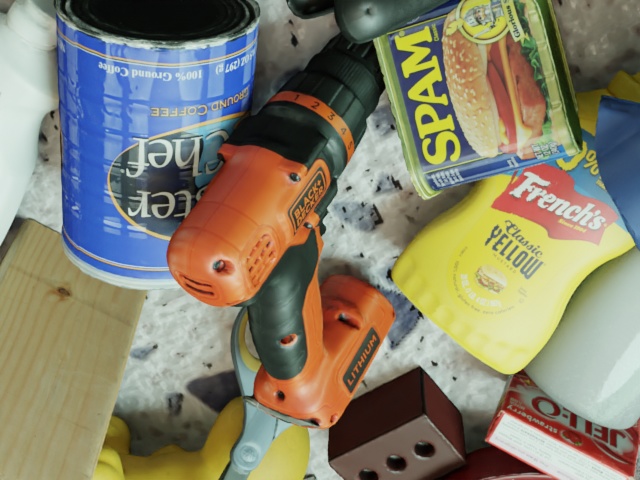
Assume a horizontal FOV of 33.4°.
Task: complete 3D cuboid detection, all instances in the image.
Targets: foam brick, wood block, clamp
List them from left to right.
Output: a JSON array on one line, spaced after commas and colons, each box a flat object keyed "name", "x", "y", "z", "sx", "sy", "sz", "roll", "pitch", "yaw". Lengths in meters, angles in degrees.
[{"name": "wood block", "x": -0.170, "y": 0.091, "z": 0.604, "sx": 0.090, "sy": 0.206, "sz": 0.090, "roll": 29, "pitch": 119, "yaw": -15}, {"name": "foam brick", "x": 0.050, "y": 0.132, "z": 0.709, "sx": 0.078, "sy": 0.051, "sz": 0.053, "roll": -31, "pitch": 115, "yaw": 21}, {"name": "clamp", "x": 0.081, "y": -0.144, "z": 0.509, "sx": 0.210, "sy": 0.165, "sz": 0.036, "roll": -24, "pitch": 109, "yaw": -9}]

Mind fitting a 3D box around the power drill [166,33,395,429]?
[{"name": "power drill", "x": -0.004, "y": 0.001, "z": 0.587, "sx": 0.057, "sy": 0.184, "sz": 0.187, "roll": 17, "pitch": 144, "yaw": 27}]

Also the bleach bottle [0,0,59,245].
[{"name": "bleach bottle", "x": -0.210, "y": -0.033, "z": 0.611, "sx": 0.102, "sy": 0.068, "sz": 0.251, "roll": 39, "pitch": 115, "yaw": -6}]

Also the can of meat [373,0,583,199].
[{"name": "can of meat", "x": 0.082, "y": -0.080, "z": 0.547, "sx": 0.084, "sy": 0.057, "sz": 0.102, "roll": -14, "pitch": 93, "yaw": 22}]

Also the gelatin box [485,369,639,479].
[{"name": "gelatin box", "x": 0.155, "y": 0.117, "z": 0.668, "sx": 0.089, "sy": 0.073, "sz": 0.030, "roll": 27, "pitch": 120, "yaw": 9}]

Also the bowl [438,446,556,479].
[{"name": "bowl", "x": 0.128, "y": 0.190, "z": 0.732, "sx": 0.162, "sy": 0.055, "sz": 0.162, "roll": -1, "pitch": 130, "yaw": -1}]

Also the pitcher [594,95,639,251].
[{"name": "pitcher", "x": 0.256, "y": -0.041, "z": 0.457, "sx": 0.243, "sy": 0.145, "sz": 0.149, "roll": -35, "pitch": 131, "yaw": 18}]

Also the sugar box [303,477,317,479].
[{"name": "sugar box", "x": -0.071, "y": 0.237, "z": 0.786, "sx": 0.176, "sy": 0.048, "sz": 0.093, "roll": -16, "pitch": 120, "yaw": 8}]

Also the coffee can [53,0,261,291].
[{"name": "coffee can", "x": -0.087, "y": -0.059, "z": 0.566, "sx": 0.103, "sy": 0.102, "sz": 0.140, "roll": 6, "pitch": 122, "yaw": -1}]

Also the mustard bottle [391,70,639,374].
[{"name": "mustard bottle", "x": 0.132, "y": -0.023, "z": 0.593, "sx": 0.096, "sy": 0.058, "sz": 0.192, "roll": 41, "pitch": 108, "yaw": 7}]

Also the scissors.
[{"name": "scissors", "x": -0.054, "y": 0.113, "z": 0.658, "sx": 0.201, "sy": 0.016, "sz": 0.096, "roll": -44, "pitch": 94, "yaw": -17}]
